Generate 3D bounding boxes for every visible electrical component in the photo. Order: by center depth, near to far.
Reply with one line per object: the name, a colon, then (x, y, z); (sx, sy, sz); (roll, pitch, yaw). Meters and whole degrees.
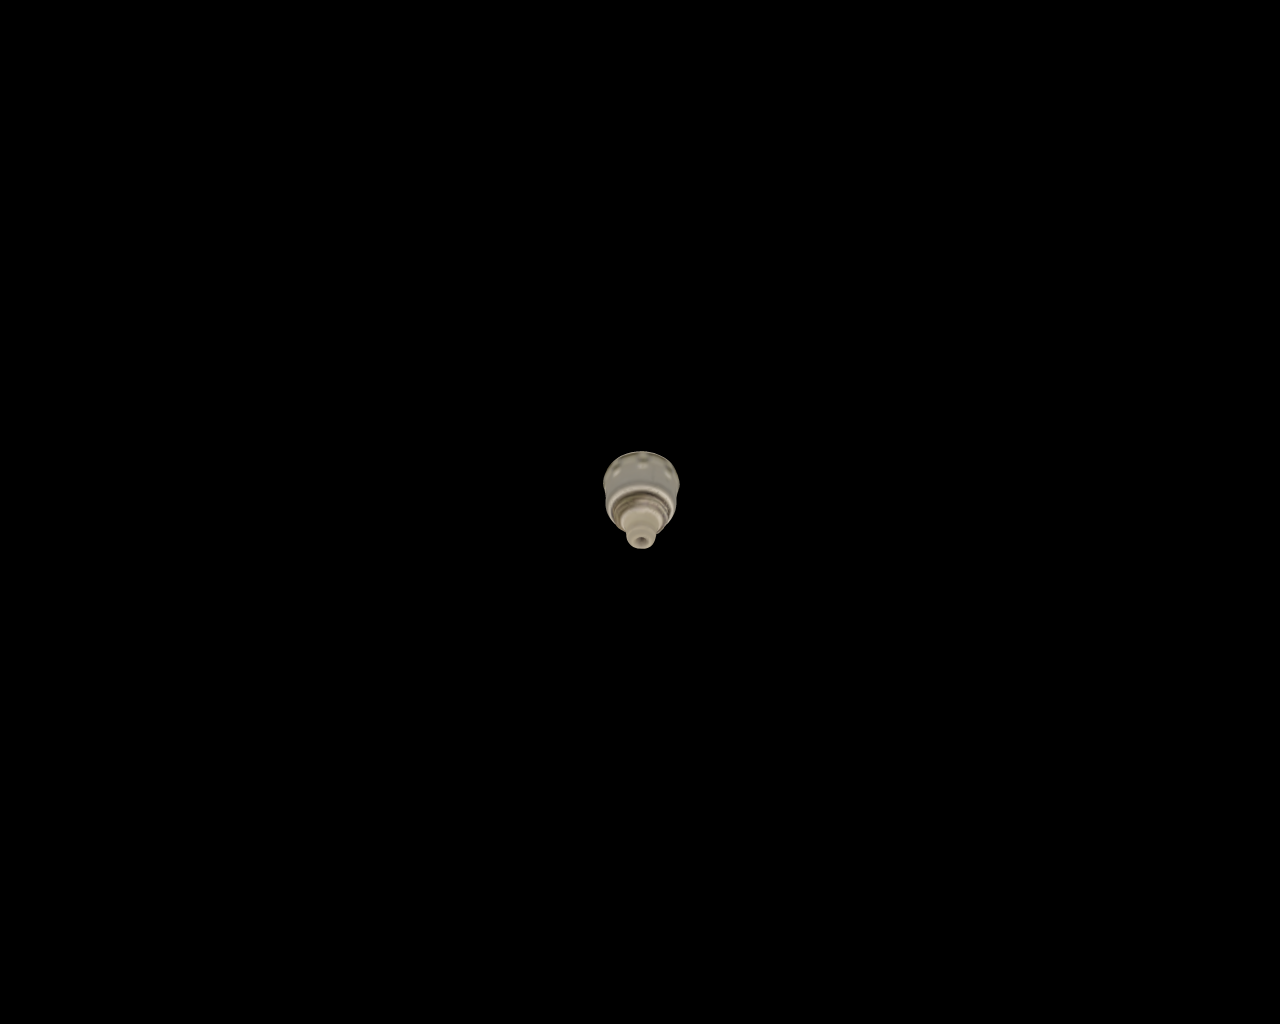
electrical component: (0.001, -0.003, 0.650); (0.048, 0.048, 0.062); (0, 44, 0)
